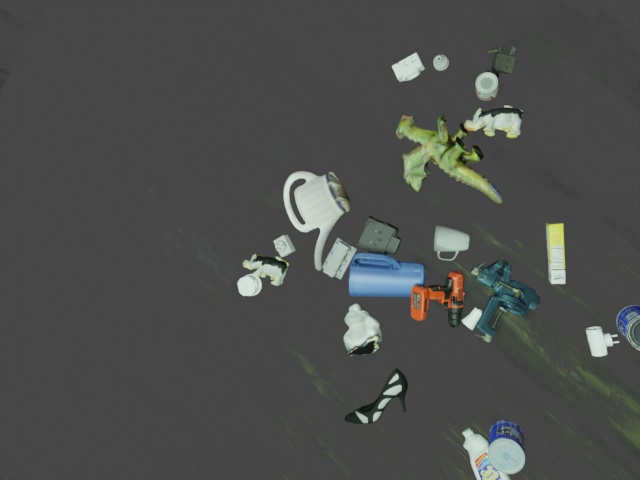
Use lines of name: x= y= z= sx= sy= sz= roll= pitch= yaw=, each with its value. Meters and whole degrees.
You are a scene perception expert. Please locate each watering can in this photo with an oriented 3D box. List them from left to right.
watering can: x=0.005 y=-0.089 z=1.770 sx=0.223 sy=0.104 sz=0.350 roll=-26 pitch=82 yaw=18

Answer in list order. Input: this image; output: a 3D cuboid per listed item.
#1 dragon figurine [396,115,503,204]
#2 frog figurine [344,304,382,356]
dragon figurine: x=0.380 y=-0.243 z=1.651 sx=0.239 sy=0.123 sz=0.413 roll=-34 pitch=78 yaw=36
frog figurine: x=0.136 y=0.305 z=1.748 sx=0.135 sy=0.121 sz=0.163 roll=-46 pitch=41 yaw=24
